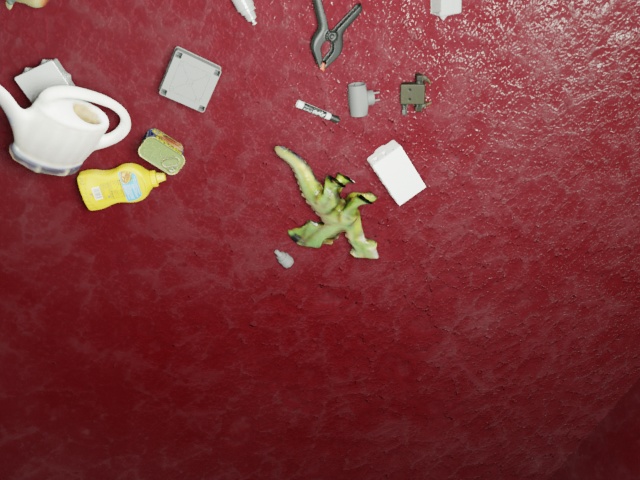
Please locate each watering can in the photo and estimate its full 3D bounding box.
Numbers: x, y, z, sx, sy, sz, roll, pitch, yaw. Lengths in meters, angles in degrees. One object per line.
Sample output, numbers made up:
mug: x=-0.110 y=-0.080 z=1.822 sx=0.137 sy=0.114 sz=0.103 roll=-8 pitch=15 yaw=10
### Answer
watering can: x=-0.568 y=-0.238 z=1.059 sx=0.221 sy=0.105 sz=0.347 roll=-43 pitch=154 yaw=28

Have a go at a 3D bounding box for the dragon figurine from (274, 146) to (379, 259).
dragon figurine: x=0.004 y=-0.069 z=1.381 sx=0.408 sy=0.125 sz=0.239 roll=29 pitch=115 yaw=-16
